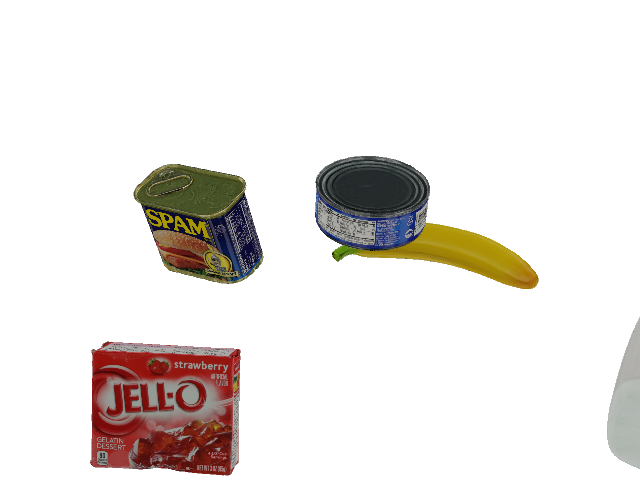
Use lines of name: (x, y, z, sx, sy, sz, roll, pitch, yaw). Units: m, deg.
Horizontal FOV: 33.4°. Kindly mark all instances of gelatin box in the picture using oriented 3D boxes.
gelatin box: (-0.094, 0.102, 0.649, 0.089, 0.073, 0.030, 2, 5, 7)

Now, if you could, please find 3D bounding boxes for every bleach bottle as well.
bleach bottle: (0.266, 0.077, 0.733, 0.103, 0.068, 0.250, 11, 22, 21)

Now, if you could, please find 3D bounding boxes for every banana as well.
banana: (0.115, 0.013, 1.042, 0.198, 0.037, 0.069, 6, 45, 14)

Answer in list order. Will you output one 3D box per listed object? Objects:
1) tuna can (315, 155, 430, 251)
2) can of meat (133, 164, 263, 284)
tuna can: (0.039, -0.028, 0.805, 0.086, 0.034, 0.086, 2, 34, -1)
can of meat: (-0.106, -0.013, 0.947, 0.102, 0.084, 0.057, 13, 45, 30)
